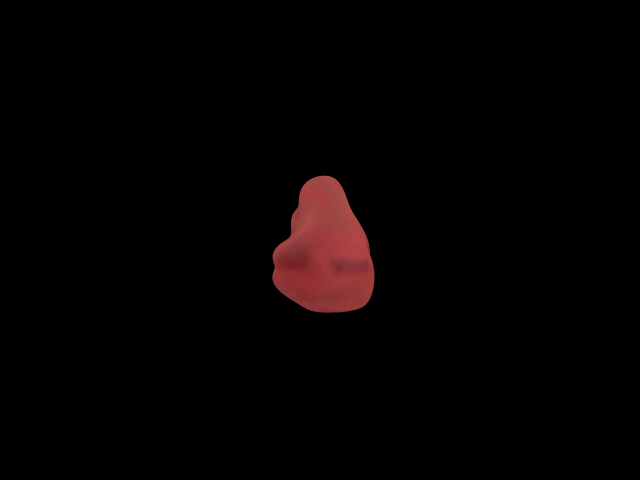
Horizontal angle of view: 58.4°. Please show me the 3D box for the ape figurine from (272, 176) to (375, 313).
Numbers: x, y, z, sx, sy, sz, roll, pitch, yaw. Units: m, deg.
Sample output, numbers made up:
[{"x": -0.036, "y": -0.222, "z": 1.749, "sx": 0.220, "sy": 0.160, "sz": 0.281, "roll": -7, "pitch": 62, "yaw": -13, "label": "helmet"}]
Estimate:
[{"x": 0.004, "y": 0.001, "z": 0.400, "sx": 0.078, "sy": 0.092, "sz": 0.076, "roll": -2, "pitch": 5, "yaw": -23, "label": "ape figurine"}]
